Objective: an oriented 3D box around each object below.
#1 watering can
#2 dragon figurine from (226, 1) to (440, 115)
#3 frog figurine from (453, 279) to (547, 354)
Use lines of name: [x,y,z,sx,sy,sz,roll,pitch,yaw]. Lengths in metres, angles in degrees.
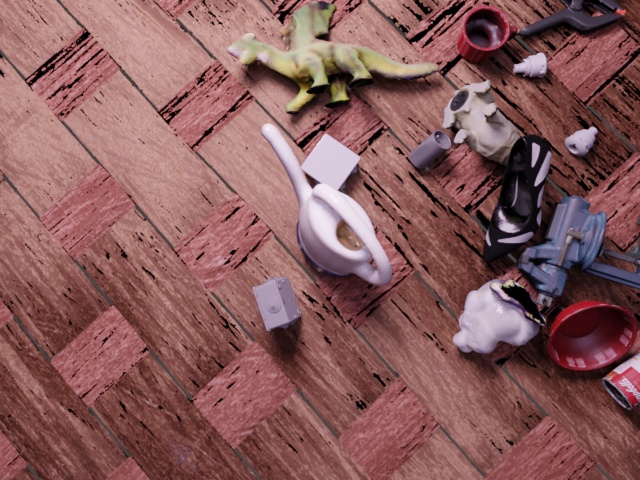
watering can: [0.003,-0.048,0.956,0.105,0.221,0.349,-37,82,-19]
dragon figurine: [0.018,-0.397,1.058,0.411,0.120,0.246,-13,76,-8]
frog figurine: [0.336,0.158,0.990,0.137,0.125,0.156,30,123,-4]
